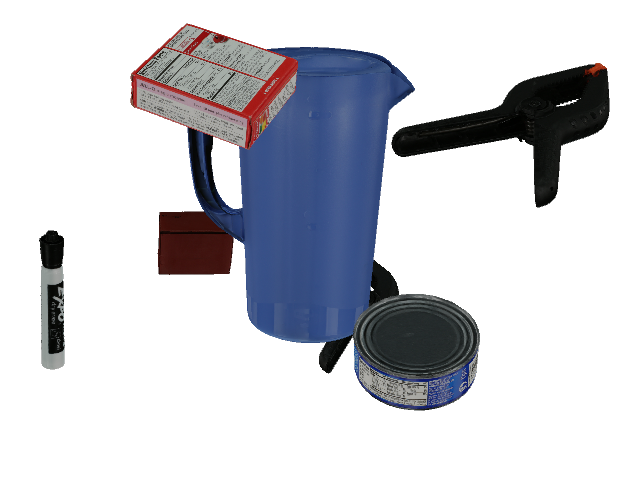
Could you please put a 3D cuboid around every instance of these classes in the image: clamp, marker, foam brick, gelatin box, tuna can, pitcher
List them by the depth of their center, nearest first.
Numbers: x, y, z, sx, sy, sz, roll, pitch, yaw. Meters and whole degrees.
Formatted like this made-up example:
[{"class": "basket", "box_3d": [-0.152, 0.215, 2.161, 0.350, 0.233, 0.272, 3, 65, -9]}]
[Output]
[{"class": "gelatin box", "box_3d": [-0.070, -0.103, 0.705, 0.089, 0.030, 0.073, 20, 45, 13]}, {"class": "tuna can", "box_3d": [0.065, 0.076, 0.730, 0.086, 0.034, 0.086, -2, 35, 1]}, {"class": "marker", "box_3d": [-0.214, 0.048, 0.853, 0.020, 0.121, 0.020, 5, 26, -3]}, {"class": "pitcher", "box_3d": [-0.019, -0.041, 0.915, 0.144, 0.243, 0.149, -15, 25, -39]}, {"class": "clamp", "box_3d": [0.189, -0.097, 0.919, 0.209, 0.036, 0.165, -28, 39, -26]}, {"class": "foam brick", "box_3d": [-0.134, 0.002, 1.141, 0.078, 0.051, 0.053, 0, 25, -10]}, {"class": "clamp", "box_3d": [0.062, 0.080, 1.195, 0.120, 0.171, 0.039, 6, -43, -2]}]
